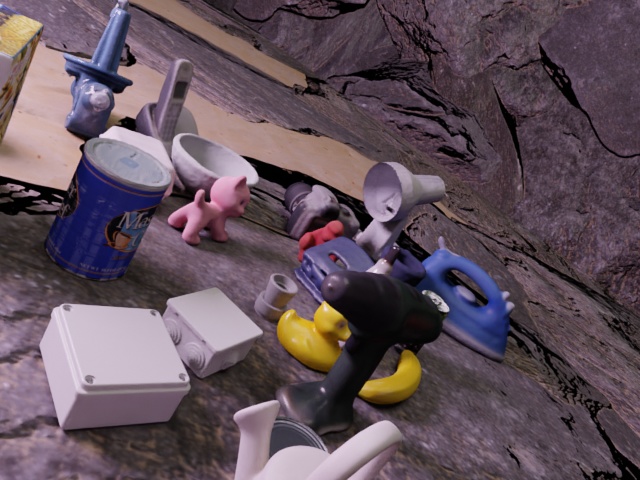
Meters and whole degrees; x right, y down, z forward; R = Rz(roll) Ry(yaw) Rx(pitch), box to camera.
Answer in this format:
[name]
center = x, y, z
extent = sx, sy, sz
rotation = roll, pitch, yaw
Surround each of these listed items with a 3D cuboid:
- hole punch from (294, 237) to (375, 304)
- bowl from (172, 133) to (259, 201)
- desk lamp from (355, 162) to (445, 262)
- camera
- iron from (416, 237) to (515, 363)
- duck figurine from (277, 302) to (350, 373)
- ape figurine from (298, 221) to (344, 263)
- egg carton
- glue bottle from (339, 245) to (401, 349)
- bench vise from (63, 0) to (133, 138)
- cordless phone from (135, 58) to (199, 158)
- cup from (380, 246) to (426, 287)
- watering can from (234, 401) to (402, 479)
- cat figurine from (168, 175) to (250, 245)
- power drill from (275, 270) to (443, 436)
[hole punch]
center = 0.028, 0.052, 0.964
extent = 0.101, 0.091, 0.108
rotation = 3, 35, -52
[bowl]
center = -0.200, -0.119, 1.039
extent = 0.168, 0.074, 0.167
rotation = 28, 21, -12
[desk lamp]
center = 0.165, -0.058, 1.229
extent = 0.204, 0.213, 0.117
rotation = 10, 30, -45
[camera]
center = -0.004, -0.062, 1.156
extent = 0.144, 0.100, 0.136
rotation = 16, 27, -37
[iron]
center = 0.294, 0.114, 1.136
extent = 0.258, 0.141, 0.119
rotation = 36, 21, 8
[duck figurine]
center = 0.000, 0.120, 0.782
extent = 0.104, 0.086, 0.077
rotation = 33, 21, -1
[ape figurine]
center = 0.010, 0.004, 1.043
extent = 0.077, 0.092, 0.076
rotation = 37, 21, 11
[egg carton]
center = -0.293, -0.120, 0.915
extent = 0.108, 0.069, 0.150
rotation = 15, 27, -39
[glue bottle]
center = 0.069, 0.079, 0.848
extent = 0.037, 0.173, 0.078
rotation = 16, 26, -37
[bench vise]
center = -0.362, -0.293, 0.988
extent = 0.122, 0.219, 0.206
rotation = 7, 33, -49
[cordless phone]
center = -0.262, -0.246, 1.075
extent = 0.094, 0.185, 0.148
rotation = 36, 21, 9
[cup]
center = 0.140, 0.068, 1.084
extent = 0.091, 0.095, 0.118
rotation = 33, 21, 1
[watering can]
center = -0.012, 0.202, 0.433
extent = 0.172, 0.194, 0.101
rotation = 37, 21, 10
[cat figurine]
center = -0.160, -0.060, 0.904
extent = 0.067, 0.117, 0.128
rotation = 40, 22, 19
[power drill]
center = 0.040, 0.126, 0.656
extent = 0.230, 0.208, 0.075
rotation = 7, 32, -49
